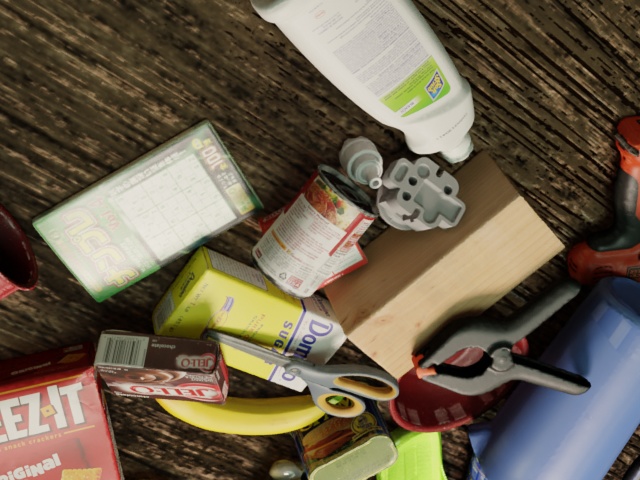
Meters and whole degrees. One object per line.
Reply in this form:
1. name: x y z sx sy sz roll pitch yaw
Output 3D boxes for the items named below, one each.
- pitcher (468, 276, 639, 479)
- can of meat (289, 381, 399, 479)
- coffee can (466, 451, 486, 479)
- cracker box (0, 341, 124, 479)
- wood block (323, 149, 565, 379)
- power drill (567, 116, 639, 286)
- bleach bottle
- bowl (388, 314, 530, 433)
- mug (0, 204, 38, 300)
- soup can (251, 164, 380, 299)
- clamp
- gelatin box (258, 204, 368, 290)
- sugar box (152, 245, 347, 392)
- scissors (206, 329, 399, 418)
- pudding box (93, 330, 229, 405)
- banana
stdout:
1. pitcher: 0.281 0.165 1.097 0.148 0.145 0.243 5 123 -41
2. can of meat: 0.024 0.211 1.127 0.102 0.084 0.057 -29 128 2
3. coffee can: 0.217 0.299 1.241 0.102 0.103 0.140 -4 124 -16
4. cracker box: -0.272 0.221 1.007 0.164 0.072 0.214 -12 109 -11
5. wood block: 0.116 0.025 1.023 0.206 0.091 0.090 -40 126 11
6. power drill: 0.352 -0.036 1.080 0.184 0.057 0.188 -7 125 -14
7. bleach bottle: 0.053 -0.147 0.902 0.102 0.068 0.250 -37 129 9
8. bowl: 0.135 0.128 1.115 0.162 0.055 0.162 -15 134 -16
9. mug: -0.301 0.009 0.884 0.081 0.093 0.117 -29 97 9
10. soup can: -0.005 -0.007 0.938 0.068 0.068 0.102 29 109 -32
11. clamp: 0.176 0.112 1.009 0.171 0.039 0.120 -18 104 5
12. gelatin box: -0.007 0.001 1.004 0.073 0.030 0.089 -29 125 3
13. sugar box: -0.064 0.080 1.030 0.176 0.048 0.093 25 114 -29
14. scissors: -0.023 0.134 1.042 0.201 0.016 0.096 13 139 -12
15. pudding box: -0.144 0.120 0.993 0.113 0.039 0.090 6 153 5
16. banana: -0.076 0.171 1.094 0.197 0.037 0.070 2 126 -19
